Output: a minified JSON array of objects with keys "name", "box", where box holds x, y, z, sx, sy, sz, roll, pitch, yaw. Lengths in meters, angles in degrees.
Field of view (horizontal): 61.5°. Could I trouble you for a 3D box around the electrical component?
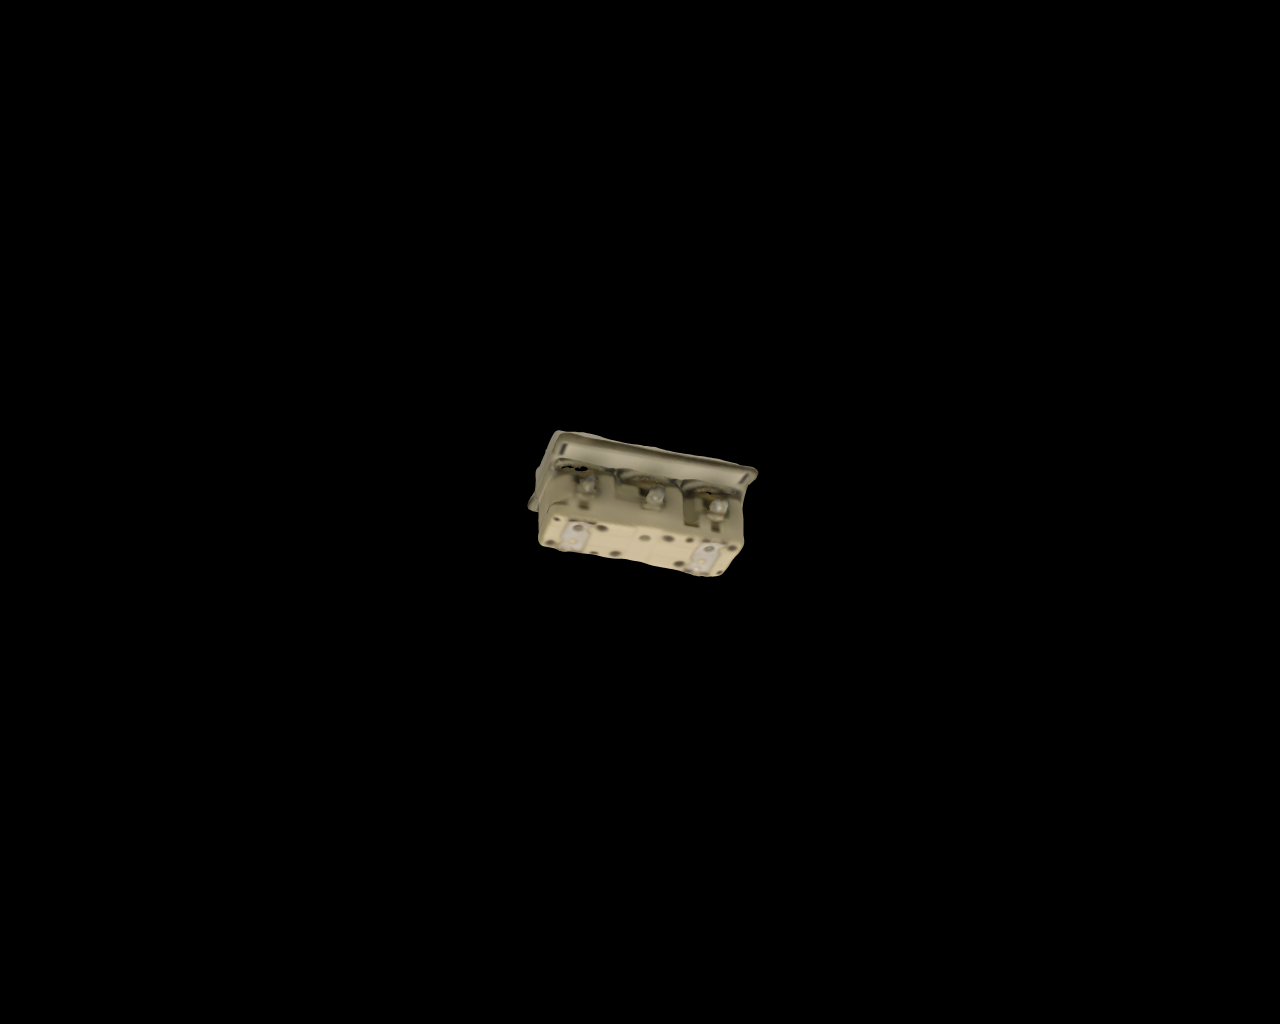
[{"name":"electrical component","box":[0.001,-0.003,0.650,0.121,0.063,0.078,11,-35,-16]}]
